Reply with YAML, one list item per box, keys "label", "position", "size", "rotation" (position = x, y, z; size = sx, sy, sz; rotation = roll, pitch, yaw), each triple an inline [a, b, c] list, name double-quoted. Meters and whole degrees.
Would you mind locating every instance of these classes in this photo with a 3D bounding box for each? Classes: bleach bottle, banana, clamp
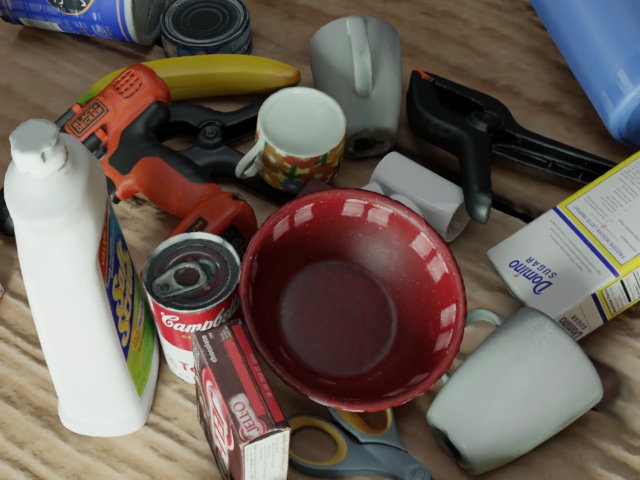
- label: "bleach bottle"
  position: [-0.157, 0.025, 0.694]
  size: [0.068, 0.251, 0.102]
  rotation: [1, 52, 4]
- label: "banana"
  position: [-0.119, -0.138, 0.951]
  size: [0.197, 0.037, 0.070]
  rotation: [-11, 37, -10]
- label: "clamp"
  position: [0.130, -0.082, 0.877]
  size: [0.164, 0.036, 0.210]
  rotation: [-16, 43, -37]
- label: "clamp"
  position: [-0.084, -0.090, 0.915]
  size: [0.171, 0.039, 0.120]
  rotation: [10, 54, 5]

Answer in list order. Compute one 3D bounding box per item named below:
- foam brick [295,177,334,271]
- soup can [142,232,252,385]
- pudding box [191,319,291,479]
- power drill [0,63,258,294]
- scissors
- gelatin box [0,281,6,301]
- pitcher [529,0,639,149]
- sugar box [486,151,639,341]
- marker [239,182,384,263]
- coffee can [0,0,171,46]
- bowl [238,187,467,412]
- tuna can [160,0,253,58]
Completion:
- label: "foam brick"
  position: [-0.005, 0.001, 0.833]
  size: [0.053, 0.051, 0.078]
  rotation: [28, 58, 18]
- label: "soup can"
  position: [-0.086, 0.051, 0.765]
  size: [0.068, 0.102, 0.068]
  rotation: [-1, 52, 2]
- label: "pudding box"
  position: [-0.052, 0.120, 0.703]
  size: [0.039, 0.113, 0.090]
  rotation: [-17, 53, -15]
- label: "power drill"
  position: [-0.155, -0.030, 0.845]
  size: [0.184, 0.057, 0.188]
  rotation: [-45, 66, -3]
- label: "scissors"
  position: [0.045, 0.167, 0.725]
  size: [0.096, 0.016, 0.202]
  rotation: [-28, 56, -16]
- label: "gelatin box"
  position: [-0.273, 0.039, 0.792]
  size: [0.030, 0.089, 0.073]
  rotation: [8, 53, 11]
- label: "pitcher"
  position: [0.272, -0.202, 0.935]
  size: [0.149, 0.144, 0.243]
  rotation: [-34, 53, 24]
- label: "sugar box"
  position: [0.221, -0.002, 0.787]
  size: [0.176, 0.048, 0.093]
  rotation: [-35, 40, 5]
- label: "marker"
  position: [-0.006, -0.010, 0.795]
  size: [0.121, 0.020, 0.020]
  rotation: [-27, 56, -19]
- label: "coffee can"
  position: [-0.221, -0.244, 1.002]
  size: [0.140, 0.103, 0.102]
  rotation: [11, 53, 11]
- label: "bowl"
  position: [0.019, 0.047, 0.750]
  size: [0.162, 0.055, 0.162]
  rotation: [5, 68, -12]
- label: "tuna can"
  position: [-0.107, -0.197, 1.003]
  size: [0.086, 0.034, 0.086]
  rotation: [-1, 51, 1]
